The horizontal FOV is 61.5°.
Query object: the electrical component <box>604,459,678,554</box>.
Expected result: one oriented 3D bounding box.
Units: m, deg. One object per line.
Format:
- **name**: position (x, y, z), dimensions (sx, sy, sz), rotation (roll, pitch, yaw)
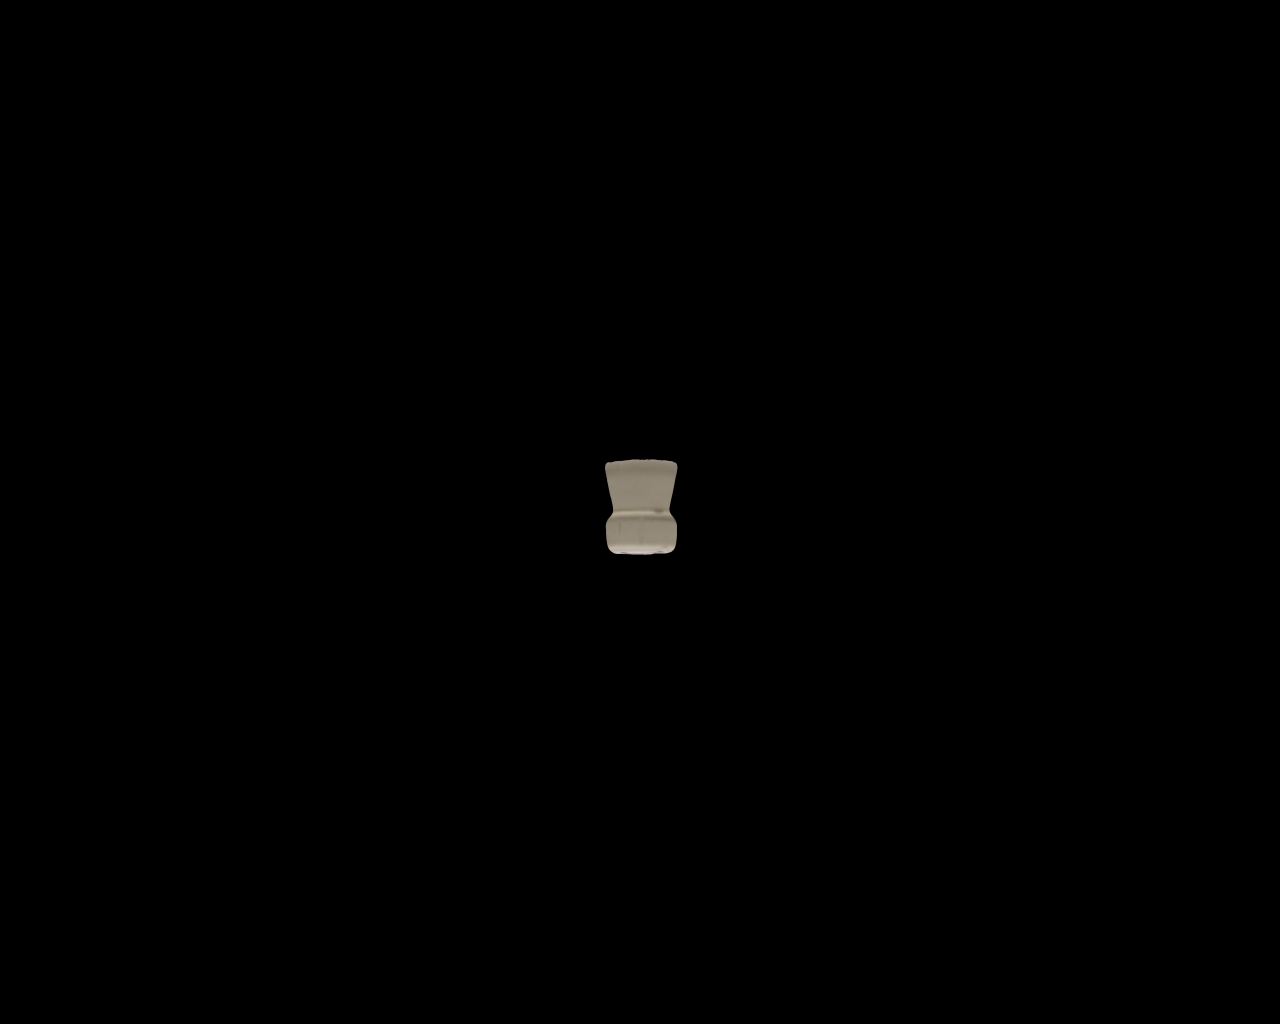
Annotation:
- **electrical component**: position (0.001, -0.003, 0.650), dimensions (0.045, 0.055, 0.045), rotation (0, -4, 0)
